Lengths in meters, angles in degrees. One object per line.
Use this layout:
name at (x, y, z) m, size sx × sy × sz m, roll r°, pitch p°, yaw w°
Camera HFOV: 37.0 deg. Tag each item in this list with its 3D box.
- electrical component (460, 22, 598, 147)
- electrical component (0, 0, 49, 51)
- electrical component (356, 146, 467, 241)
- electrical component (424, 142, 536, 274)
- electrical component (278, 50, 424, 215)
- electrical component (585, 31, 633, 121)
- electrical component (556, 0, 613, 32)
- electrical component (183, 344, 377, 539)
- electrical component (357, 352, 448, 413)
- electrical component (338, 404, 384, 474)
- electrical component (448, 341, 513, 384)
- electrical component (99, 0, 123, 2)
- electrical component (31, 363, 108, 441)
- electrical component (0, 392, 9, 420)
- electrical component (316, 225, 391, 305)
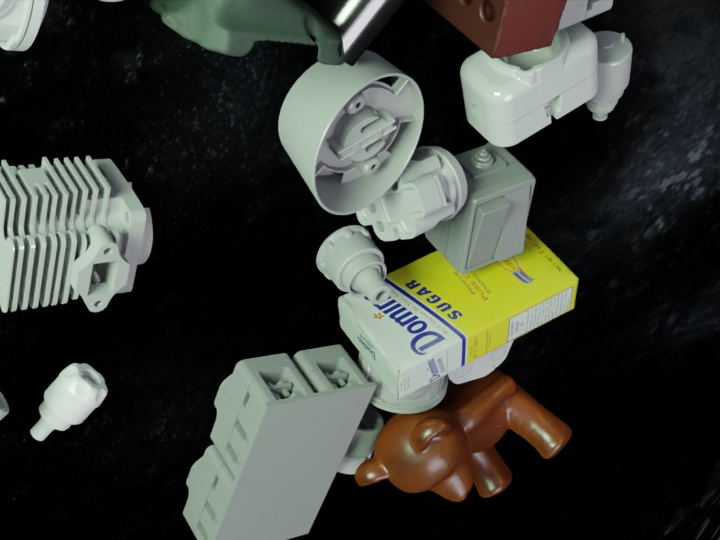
electrical component at (0.122, -0.141, 0.773) m, size 0.095 × 0.053 × 0.059 m, roll -31°, pitch 143°, yaw -11°
electrical component at (-0.175, -0.142, 0.492) m, size 0.051 × 0.080 × 0.080 m, roll -3°, pitch 131°, yaw -33°
electrical component at (0.040, -0.057, 0.780) m, size 0.057 × 0.078 × 0.058 m, roll -27°, pitch 103°, yaw -34°
electrical component at (0.096, -0.051, 0.839) m, size 0.062 × 0.061 × 0.096 m, roll -21°, pitch 140°, yaw -24°
electrical component at (-0.003, -0.092, 0.706) m, size 0.099 × 0.064 × 0.099 m, roll -24°, pitch 141°, yaw -21°
electrical component at (0.189, -0.148, 0.835) m, size 0.040 × 0.040 × 0.078 m, roll -29°, pitch 143°, yaw -15°
electrical component at (0.136, -0.211, 0.713) m, size 0.056 × 0.050 × 0.089 m, roll -25°, pitch 142°, yaw -20°
electrical component at (-0.074, 0.151, 0.906) m, size 0.105 × 0.060 × 0.186 m, roll -6°, pitch 133°, yaw -37°
electrical component at (0.037, 0.079, 0.911) m, size 0.080 × 0.080 × 0.051 m, roll -17°, pitch 132°, yaw -28°
electrical component at (-0.010, 0.147, 0.964) m, size 0.055 × 0.055 × 0.047 m, roll 1°, pitch 124°, yaw -42°
electrical component at (0.096, 0.059, 0.964) m, size 0.080 × 0.051 × 0.080 m, roll -24°, pitch 141°, yaw -21°
electrical component at (-0.129, -0.164, 0.527) m, size 0.045 × 0.055 × 0.045 m, roll -24°, pitch 141°, yaw -21°
electrical component at (-0.207, 0.095, 0.753) m, size 0.061 × 0.035 × 0.035 m, roll -45°, pitch 144°, yaw 12°
electrical component at (-0.258, 0.086, 0.683) m, size 0.047 × 0.055 × 0.055 m, roll -39°, pitch 144°, yaw -7°
electrical component at (0.000, 0.000, 0.809) m, size 0.048 × 0.062 × 0.048 m, roll -23°, pitch 140°, yaw -21°
